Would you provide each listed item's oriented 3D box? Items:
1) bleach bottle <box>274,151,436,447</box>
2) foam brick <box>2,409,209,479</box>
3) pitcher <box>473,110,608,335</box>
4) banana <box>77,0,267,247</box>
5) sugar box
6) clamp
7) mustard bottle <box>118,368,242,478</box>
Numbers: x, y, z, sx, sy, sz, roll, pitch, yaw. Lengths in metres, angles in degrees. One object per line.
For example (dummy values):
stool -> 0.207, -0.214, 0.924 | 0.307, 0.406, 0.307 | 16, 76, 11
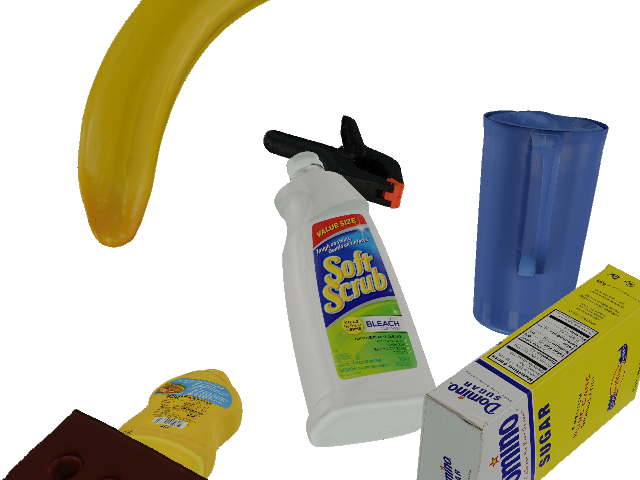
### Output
bleach bottle -> 0.010, 0.034, 0.847 | 0.102, 0.251, 0.068 | -4, -35, -21
foam brick -> -0.084, 0.117, 0.436 | 0.078, 0.051, 0.052 | 21, 45, 25
pitcher -> 0.233, -0.018, 1.174 | 0.149, 0.243, 0.145 | -7, 18, -34
banana -> -0.062, -0.086, 0.493 | 0.070, 0.197, 0.037 | 28, -25, 17
sugar box -> 0.130, 0.093, 0.628 | 0.048, 0.093, 0.175 | 29, 44, 34
clamp -> 0.020, -0.084, 1.132 | 0.120, 0.039, 0.172 | -15, 35, -24
mustard bottle -> -0.132, 0.179, 1.081 | 0.096, 0.058, 0.191 | 7, 20, 12
